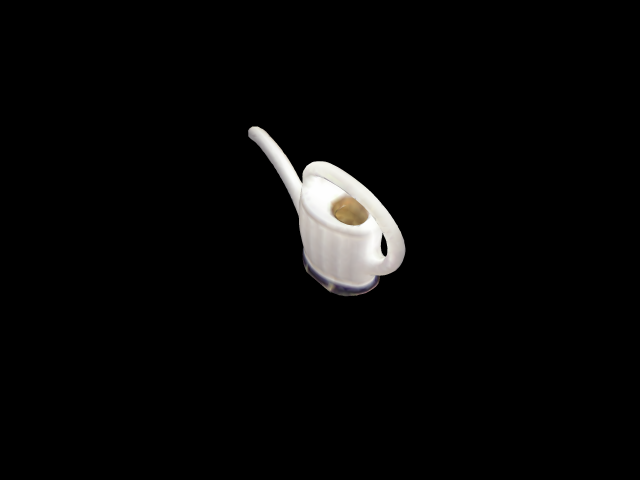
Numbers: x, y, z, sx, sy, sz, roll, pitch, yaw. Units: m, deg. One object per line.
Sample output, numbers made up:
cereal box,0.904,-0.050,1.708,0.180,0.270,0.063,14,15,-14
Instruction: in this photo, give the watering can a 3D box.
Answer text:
watering can,0.003,-0.043,0.850,0.105,0.219,0.352,-31,52,-29
